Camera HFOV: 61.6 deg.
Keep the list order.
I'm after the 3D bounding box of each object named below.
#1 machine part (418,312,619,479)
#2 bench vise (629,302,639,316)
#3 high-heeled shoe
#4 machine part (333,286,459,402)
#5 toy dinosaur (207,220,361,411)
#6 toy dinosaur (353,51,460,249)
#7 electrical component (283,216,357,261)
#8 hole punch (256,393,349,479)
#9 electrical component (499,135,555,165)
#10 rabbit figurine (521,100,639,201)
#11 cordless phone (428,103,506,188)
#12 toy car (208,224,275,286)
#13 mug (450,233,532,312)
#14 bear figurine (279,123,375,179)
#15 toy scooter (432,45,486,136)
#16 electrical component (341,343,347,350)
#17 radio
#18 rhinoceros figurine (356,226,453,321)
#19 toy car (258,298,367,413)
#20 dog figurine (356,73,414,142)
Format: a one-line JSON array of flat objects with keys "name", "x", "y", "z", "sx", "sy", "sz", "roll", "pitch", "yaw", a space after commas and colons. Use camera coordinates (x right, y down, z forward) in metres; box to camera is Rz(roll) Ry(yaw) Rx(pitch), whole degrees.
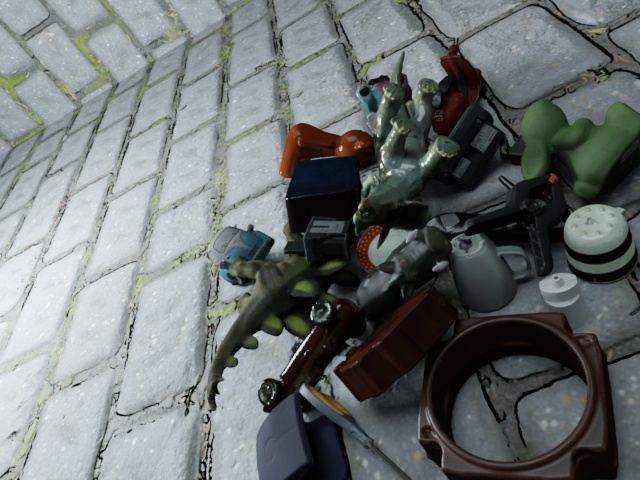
[{"name": "machine part", "x": 0.221, "y": 0.184, "z": 0.615, "sx": 0.201, "sy": 0.087, "sz": 0.201, "roll": -9, "pitch": 46, "yaw": 30}, {"name": "bench vise", "x": 0.441, "y": 0.068, "z": 0.528, "sx": 0.129, "sy": 0.223, "sz": 0.241, "roll": -34, "pitch": 7, "yaw": -5}, {"name": "high-heeled shoe", "x": 0.246, "y": 0.009, "z": 0.807, "sx": 0.249, "sy": 0.086, "sz": 0.145, "roll": -40, "pitch": 62, "yaw": 8}, {"name": "machine part", "x": 0.098, "y": 0.134, "z": 0.705, "sx": 0.179, "sy": 0.056, "sz": 0.179, "roll": -41, "pitch": -6, "yaw": -6}, {"name": "toy dinosaur", "x": -0.057, "y": 0.082, "z": 0.890, "sx": 0.199, "sy": 0.104, "sz": 0.471, "roll": 8, "pitch": 44, "yaw": 40}, {"name": "toy dinosaur", "x": 0.138, "y": -0.153, "z": 0.923, "sx": 0.131, "sy": 0.192, "sz": 0.405, "roll": 17, "pitch": 43, "yaw": -6}, {"name": "electrical component", "x": -0.002, "y": -0.003, "z": 0.879, "sx": 0.119, "sy": 0.047, "sz": 0.075, "roll": 3, "pitch": 32, "yaw": 16}, {"name": "hole punch", "x": -0.039, "y": 0.282, "z": 0.711, "sx": 0.116, "sy": 0.092, "sz": 0.142, "roll": -33, "pitch": 41, "yaw": 10}, {"name": "electrical component", "x": 0.355, "y": -0.157, "z": 0.908, "sx": 0.078, "sy": 0.045, "sz": 0.102, "roll": -50, "pitch": 39, "yaw": -15}, {"name": "rabbit figurine", "x": 0.375, "y": -0.139, "z": 0.815, "sx": 0.170, "sy": 0.121, "sz": 0.159, "roll": 43, "pitch": 101, "yaw": 35}, {"name": "cordless phone", "x": 0.239, "y": -0.182, "z": 0.984, "sx": 0.146, "sy": 0.088, "sz": 0.184, "roll": -60, "pitch": 19, "yaw": 14}, {"name": "toy car", "x": -0.164, "y": 0.022, "z": 1.039, "sx": 0.109, "sy": 0.103, "sz": 0.162, "roll": -55, "pitch": 13, "yaw": -21}, {"name": "mug", "x": 0.232, "y": 0.037, "z": 0.746, "sx": 0.110, "sy": 0.107, "sz": 0.081, "roll": -16, "pitch": 43, "yaw": 27}, {"name": "bear figurine", "x": 0.026, "y": -0.183, "z": 1.157, "sx": 0.196, "sy": 0.131, "sz": 0.120, "roll": 16, "pitch": 19, "yaw": 13}, {"name": "toy scooter", "x": 0.264, "y": -0.298, "z": 1.056, "sx": 0.075, "sy": 0.135, "sz": 0.184, "roll": 11, "pitch": 58, "yaw": 42}, {"name": "electrical component", "x": 0.016, "y": 0.156, "z": 0.854, "sx": 0.063, "sy": 0.021, "sz": 0.094, "roll": 11, "pitch": 55, "yaw": 43}, {"name": "radio", "x": 0.013, "y": -0.092, "z": 1.007, "sx": 0.131, "sy": 0.073, "sz": 0.230, "roll": -5, "pitch": 25, "yaw": 5}, {"name": "rhinoceros figurine", "x": 0.116, "y": 0.045, "z": 0.768, "sx": 0.112, "sy": 0.073, "sz": 0.190, "roll": -26, "pitch": -17, "yaw": -46}, {"name": "toy car", "x": -0.009, "y": 0.172, "z": 0.766, "sx": 0.053, "sy": 0.089, "sz": 0.202, "roll": 37, "pitch": 94, "yaw": 42}, {"name": "dog figurine", "x": 0.148, "y": -0.260, "z": 1.122, "sx": 0.108, "sy": 0.191, "sz": 0.219, "roll": -22, "pitch": 0, "yaw": 9}]
